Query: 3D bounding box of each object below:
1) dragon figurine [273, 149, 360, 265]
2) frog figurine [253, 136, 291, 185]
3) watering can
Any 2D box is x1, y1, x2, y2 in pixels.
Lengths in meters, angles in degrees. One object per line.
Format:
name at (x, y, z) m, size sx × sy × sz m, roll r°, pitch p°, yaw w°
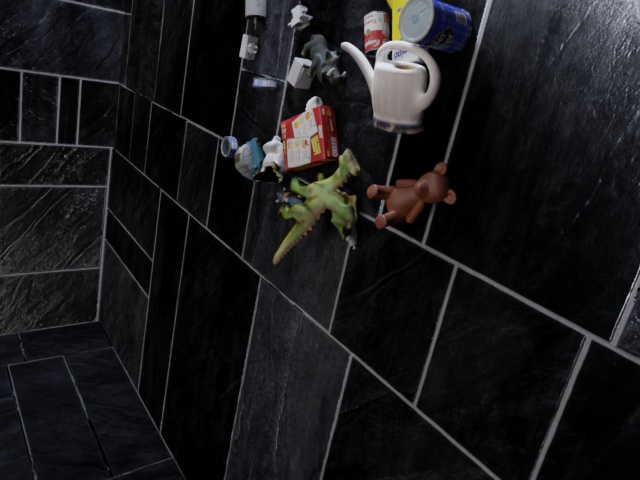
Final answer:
dragon figurine at (0.005, -0.077, 1.524) m, size 0.245 × 0.121 × 0.409 m, roll 25°, pitch 97°, yaw 44°
frog figurine at (-0.152, -0.273, 1.781) m, size 0.134 × 0.122 × 0.163 m, roll 125°, pitch 165°, yaw -48°
watering can at (0.170, -0.391, 1.307) m, size 0.352 × 0.105 × 0.220 m, roll 32°, pitch 130°, yaw 47°
